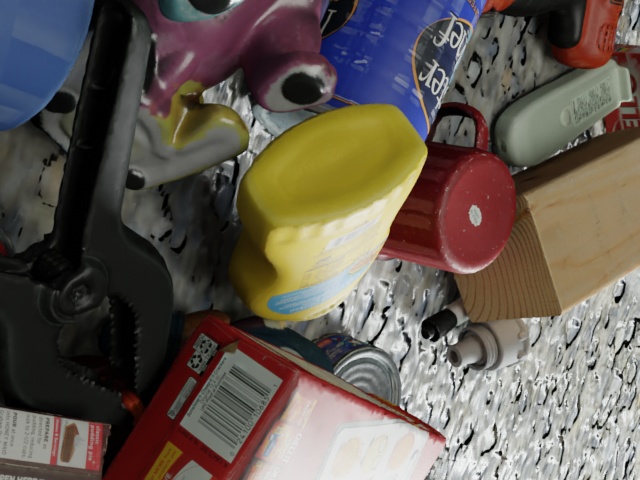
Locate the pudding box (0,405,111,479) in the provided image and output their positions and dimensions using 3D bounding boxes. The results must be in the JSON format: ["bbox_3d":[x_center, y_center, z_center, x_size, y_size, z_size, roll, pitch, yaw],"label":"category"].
[{"bbox_3d":[-0.166,0.100,0.493,0.089,0.114,0.039,18,67,-41],"label":"pudding box"}]

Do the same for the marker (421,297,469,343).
[{"bbox_3d":[0.119,0.045,0.810,0.120,0.020,0.020,-29,118,-35],"label":"marker"}]

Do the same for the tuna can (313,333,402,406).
[{"bbox_3d":[0.015,0.108,0.719,0.085,0.034,0.086,-12,108,-40],"label":"tuna can"}]

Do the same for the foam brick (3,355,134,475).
[{"bbox_3d":[-0.127,0.104,0.563,0.052,0.051,0.078,-15,97,-42],"label":"foam brick"}]

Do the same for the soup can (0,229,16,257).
[{"bbox_3d":[-0.193,0.034,0.485,0.102,0.069,0.068,-18,112,-38],"label":"soup can"}]

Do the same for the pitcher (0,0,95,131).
[{"bbox_3d":[-0.211,-0.112,0.396,0.242,0.145,0.149,18,123,-47],"label":"pitcher"}]

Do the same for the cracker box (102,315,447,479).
[{"bbox_3d":[-0.031,0.146,0.582,0.164,0.072,0.213,-58,149,-3],"label":"cracker box"}]

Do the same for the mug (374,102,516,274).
[{"bbox_3d":[0.079,-0.035,0.710,0.093,0.082,0.117,23,84,-43],"label":"mug"}]

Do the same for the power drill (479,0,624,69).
[{"bbox_3d":[0.163,-0.220,0.759,0.187,0.057,0.184,-2,102,-42],"label":"power drill"}]

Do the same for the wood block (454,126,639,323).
[{"bbox_3d":[0.197,-0.019,0.806,0.205,0.091,0.090,-24,98,-36],"label":"wood block"}]

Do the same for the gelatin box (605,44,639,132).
[{"bbox_3d":[0.269,-0.113,0.873,0.030,0.073,0.089,-27,118,-34],"label":"gelatin box"}]

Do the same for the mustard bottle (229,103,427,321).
[{"bbox_3d":[-0.004,0.000,0.601,0.096,0.058,0.192,-29,163,-19],"label":"mustard bottle"}]

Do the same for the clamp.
[{"bbox_3d":[-0.109,0.007,0.470,0.164,0.036,0.210,-43,140,-16],"label":"clamp"}]

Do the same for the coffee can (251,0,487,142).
[{"bbox_3d":[0.034,-0.118,0.633,0.102,0.103,0.140,33,78,-42],"label":"coffee can"}]
